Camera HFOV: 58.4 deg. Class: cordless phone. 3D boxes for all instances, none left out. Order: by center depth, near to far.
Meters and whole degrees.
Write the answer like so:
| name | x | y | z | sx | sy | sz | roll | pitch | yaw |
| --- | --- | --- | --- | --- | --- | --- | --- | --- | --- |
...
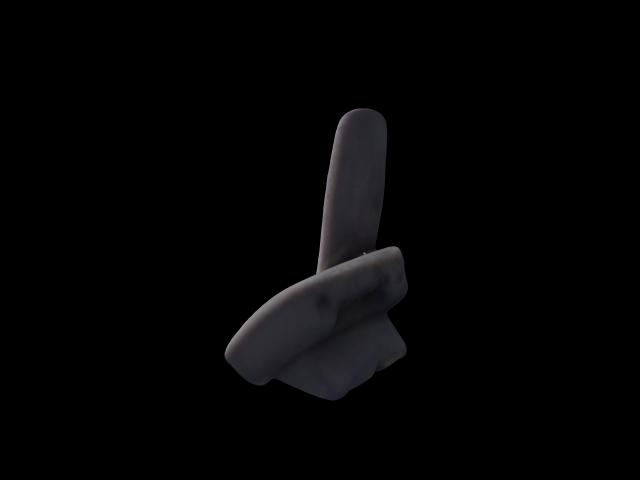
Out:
| name | x | y | z | sx | sy | sz | roll | pitch | yaw |
| --- | --- | --- | --- | --- | --- | --- | --- | --- | --- |
| cordless phone | 0.004 | 0.001 | 0.400 | 0.093 | 0.185 | 0.148 | 5 | 11 | 28 |
